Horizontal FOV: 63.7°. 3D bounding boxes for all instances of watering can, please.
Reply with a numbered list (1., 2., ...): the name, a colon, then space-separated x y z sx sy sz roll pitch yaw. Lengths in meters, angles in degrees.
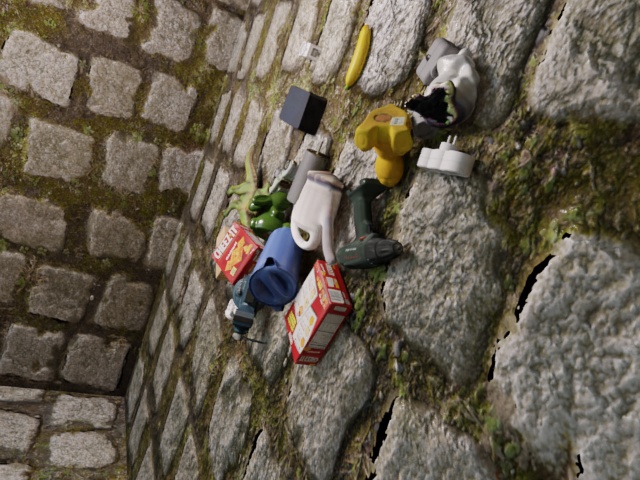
1. watering can: 0.004 -0.070 1.389 0.351 0.103 0.223 37 108 63

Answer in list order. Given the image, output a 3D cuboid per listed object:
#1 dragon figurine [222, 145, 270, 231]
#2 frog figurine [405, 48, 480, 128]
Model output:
1. dragon figurine: -0.257 -0.184 2.025 0.243 0.121 0.412 7 84 47
2. frog figurine: 0.266 -0.303 1.037 0.162 0.123 0.135 -48 1 -34
